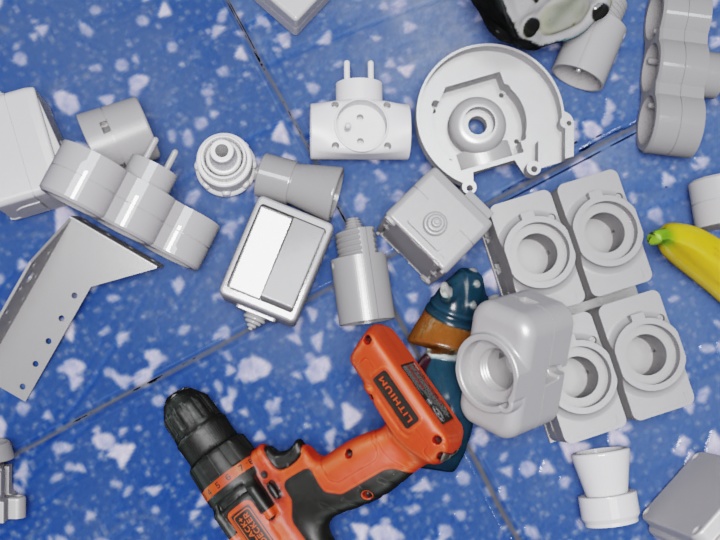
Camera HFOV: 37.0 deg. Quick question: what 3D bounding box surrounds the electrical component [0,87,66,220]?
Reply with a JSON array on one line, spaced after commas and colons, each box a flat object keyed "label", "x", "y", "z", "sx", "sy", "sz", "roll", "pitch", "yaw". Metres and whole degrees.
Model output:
[{"label": "electrical component", "x": -0.253, "y": -0.094, "z": 0.811, "sx": 0.061, "sy": 0.061, "sz": 0.096, "roll": -17, "pitch": 84, "yaw": -6}]

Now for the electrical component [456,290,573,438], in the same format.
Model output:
[{"label": "electrical component", "x": 0.108, "y": 0.068, "z": 0.767, "sx": 0.059, "sy": 0.054, "sz": 0.095, "roll": -12, "pitch": 116, "yaw": -43}]

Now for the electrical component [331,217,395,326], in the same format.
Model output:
[{"label": "electrical component", "x": 0.000, "y": 0.000, "z": 0.826, "sx": 0.043, "sy": 0.043, "sz": 0.081, "roll": -8, "pitch": 84, "yaw": -5}]

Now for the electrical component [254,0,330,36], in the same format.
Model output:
[{"label": "electrical component", "x": -0.040, "y": -0.238, "z": 0.836, "sx": 0.047, "sy": 0.075, "sz": 0.083, "roll": 41, "pitch": 82, "yaw": 2}]

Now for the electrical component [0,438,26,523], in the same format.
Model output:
[{"label": "electrical component", "x": -0.279, "y": 0.153, "z": 0.788, "sx": 0.066, "sy": 0.048, "sz": 0.055, "roll": 1, "pitch": 91, "yaw": -3}]

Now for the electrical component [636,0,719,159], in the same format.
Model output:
[{"label": "electrical component", "x": 0.268, "y": -0.157, "z": 0.858, "sx": 0.074, "sy": 0.052, "sz": 0.138, "roll": 6, "pitch": 83, "yaw": -3}]

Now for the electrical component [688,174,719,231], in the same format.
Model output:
[{"label": "electrical component", "x": 0.333, "y": -0.042, "z": 0.849, "sx": 0.138, "sy": 0.052, "sz": 0.073, "roll": -7, "pitch": 83, "yaw": -5}]

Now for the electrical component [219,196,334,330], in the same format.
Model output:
[{"label": "electrical component", "x": -0.065, "y": 0.000, "z": 0.813, "sx": 0.062, "sy": 0.061, "sz": 0.096, "roll": 22, "pitch": 82, "yaw": -1}]

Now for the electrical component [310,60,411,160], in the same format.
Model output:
[{"label": "electrical component", "x": -0.001, "y": -0.126, "z": 0.841, "sx": 0.077, "sy": 0.044, "sz": 0.079, "roll": 0, "pitch": 83, "yaw": -4}]

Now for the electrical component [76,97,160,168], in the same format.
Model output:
[{"label": "electrical component", "x": -0.184, "y": -0.101, "z": 0.821, "sx": 0.047, "sy": 0.055, "sz": 0.055, "roll": -23, "pitch": 85, "yaw": -10}]

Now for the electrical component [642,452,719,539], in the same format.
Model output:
[{"label": "electrical component", "x": 0.266, "y": 0.181, "z": 0.787, "sx": 0.057, "sy": 0.113, "sz": 0.078, "roll": 45, "pitch": 82, "yaw": -1}]

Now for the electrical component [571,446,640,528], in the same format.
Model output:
[{"label": "electrical component", "x": 0.187, "y": 0.165, "z": 0.818, "sx": 0.045, "sy": 0.045, "sz": 0.055, "roll": -8, "pitch": 84, "yaw": -5}]

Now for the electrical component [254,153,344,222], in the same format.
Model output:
[{"label": "electrical component", "x": -0.049, "y": -0.066, "z": 0.833, "sx": 0.065, "sy": 0.044, "sz": 0.044, "roll": 16, "pitch": 82, "yaw": 3}]

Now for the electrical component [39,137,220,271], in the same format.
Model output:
[{"label": "electrical component", "x": -0.159, "y": -0.061, "z": 0.791, "sx": 0.138, "sy": 0.052, "sz": 0.073, "roll": 32, "pitch": 80, "yaw": -39}]

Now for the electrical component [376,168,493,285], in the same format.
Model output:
[{"label": "electrical component", "x": 0.057, "y": -0.035, "z": 0.807, "sx": 0.062, "sy": 0.096, "sz": 0.061, "roll": 45, "pitch": 82, "yaw": 2}]

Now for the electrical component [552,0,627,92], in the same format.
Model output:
[{"label": "electrical component", "x": 0.189, "y": -0.189, "z": 0.862, "sx": 0.043, "sy": 0.043, "sz": 0.081, "roll": 24, "pitch": 82, "yaw": -1}]

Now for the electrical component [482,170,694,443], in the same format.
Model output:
[{"label": "electrical component", "x": 0.172, "y": 0.028, "z": 0.826, "sx": 0.105, "sy": 0.060, "sz": 0.186, "roll": -17, "pitch": 85, "yaw": -6}]

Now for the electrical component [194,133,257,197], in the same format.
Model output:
[{"label": "electrical component", "x": -0.104, "y": -0.084, "z": 0.820, "sx": 0.048, "sy": 0.062, "sz": 0.048, "roll": 0, "pitch": 83, "yaw": -4}]
